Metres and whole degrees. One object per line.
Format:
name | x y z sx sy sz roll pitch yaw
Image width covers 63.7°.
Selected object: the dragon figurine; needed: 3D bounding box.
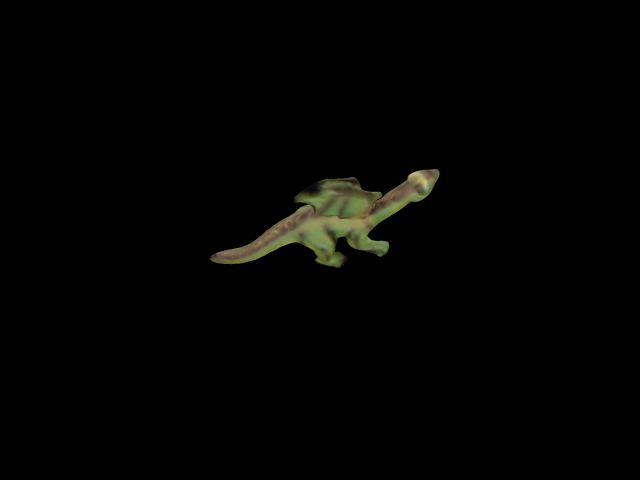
dragon figurine | 0.003 -0.043 0.850 0.411 0.124 0.238 -14 -24 -7
